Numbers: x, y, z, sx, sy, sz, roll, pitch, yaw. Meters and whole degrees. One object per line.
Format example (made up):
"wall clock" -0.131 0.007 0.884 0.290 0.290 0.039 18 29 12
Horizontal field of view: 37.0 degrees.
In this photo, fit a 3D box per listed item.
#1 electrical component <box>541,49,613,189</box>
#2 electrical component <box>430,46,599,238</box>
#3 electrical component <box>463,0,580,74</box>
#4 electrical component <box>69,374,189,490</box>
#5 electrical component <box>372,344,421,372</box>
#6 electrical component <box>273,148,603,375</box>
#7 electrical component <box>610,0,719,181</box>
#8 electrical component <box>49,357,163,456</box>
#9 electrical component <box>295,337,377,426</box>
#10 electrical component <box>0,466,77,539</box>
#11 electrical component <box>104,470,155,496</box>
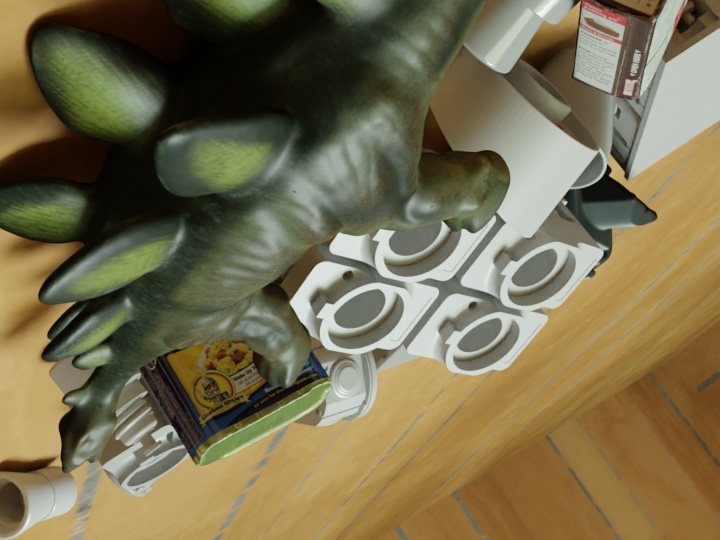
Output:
"electrical component" 0.109 -0.090 0.644 0.079 0.077 0.044 -1 140 18
"electrical component" 0.076 -0.074 0.566 0.064 0.099 0.099 -48 159 21
"electrical component" 0.073 -0.127 0.505 0.055 0.045 0.045 -44 161 27
"electrical component" -0.148 0.108 0.717 0.050 0.055 0.089 -32 163 -7
"electrical component" 0.051 0.033 0.893 0.100 0.048 0.099 -14 154 -49
"electrical component" 0.042 -0.004 0.620 0.186 0.060 0.105 14 123 -40
"electrical component" 0.207 -0.141 0.688 0.105 0.060 0.186 -33 163 -3
"electrical component" -0.140 0.070 0.604 0.040 0.078 0.040 -39 177 -2
"electrical component" -0.028 0.079 0.822 0.051 0.080 0.080 -13 153 -39
"electrical component" -0.224 0.155 0.733 0.044 0.044 0.065 -39 167 14
"electrical component" -0.156 0.131 0.789 0.062 0.048 0.048 -42 163 2
